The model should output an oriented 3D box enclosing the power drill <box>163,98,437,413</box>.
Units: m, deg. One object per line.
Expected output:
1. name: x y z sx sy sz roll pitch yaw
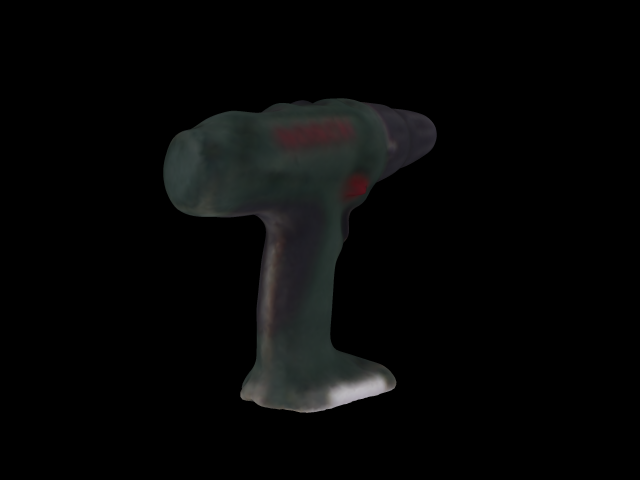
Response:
1. power drill: 0.004 0.001 0.400 0.230 0.208 0.075 0 0 -43
